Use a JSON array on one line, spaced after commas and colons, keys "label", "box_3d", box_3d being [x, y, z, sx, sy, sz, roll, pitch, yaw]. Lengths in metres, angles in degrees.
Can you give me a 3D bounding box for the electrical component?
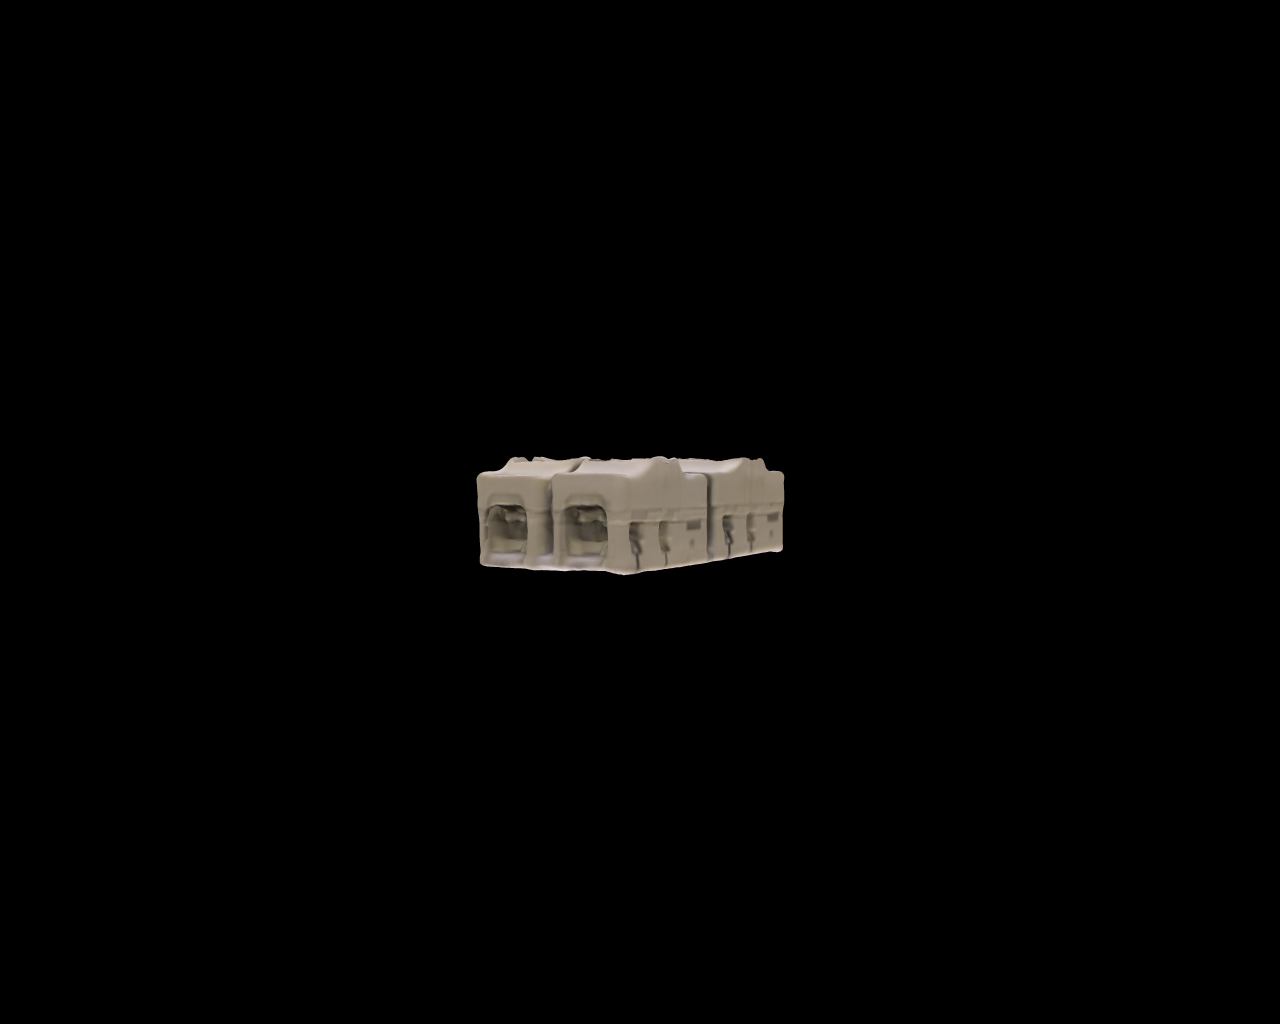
[{"label": "electrical component", "box_3d": [0.001, -0.003, 0.650, 0.105, 0.060, 0.186, 2, 3, 36]}]
